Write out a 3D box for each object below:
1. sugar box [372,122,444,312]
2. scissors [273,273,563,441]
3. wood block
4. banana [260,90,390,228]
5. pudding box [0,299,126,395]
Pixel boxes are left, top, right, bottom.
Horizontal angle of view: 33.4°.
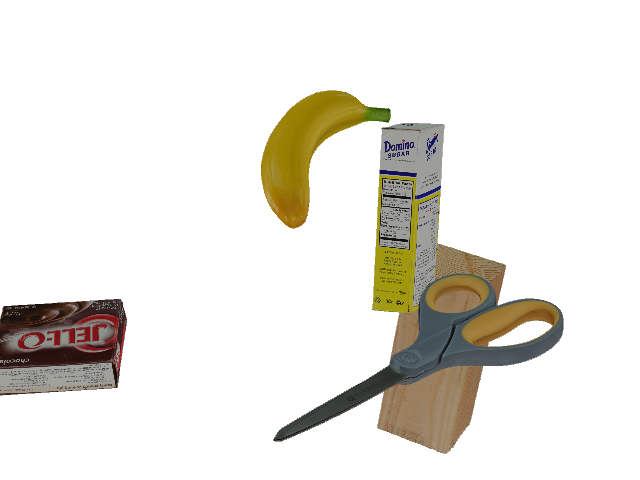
[{"bbox_3d":[0.085,-0.024,1.036,0.048,0.176,0.093,4,10,20],"label":"sugar box"},{"bbox_3d":[0.048,0.061,0.624,0.201,0.016,0.096,-13,32,-21],"label":"scissors"},{"bbox_3d":[0.136,0.121,1.208,0.090,0.206,0.090,18,23,21],"label":"wood block"},{"bbox_3d":[-0.007,-0.076,0.844,0.070,0.037,0.197,16,38,18],"label":"banana"},{"bbox_3d":[-0.236,0.096,0.963,0.113,0.039,0.090,-5,33,-2],"label":"pudding box"}]
